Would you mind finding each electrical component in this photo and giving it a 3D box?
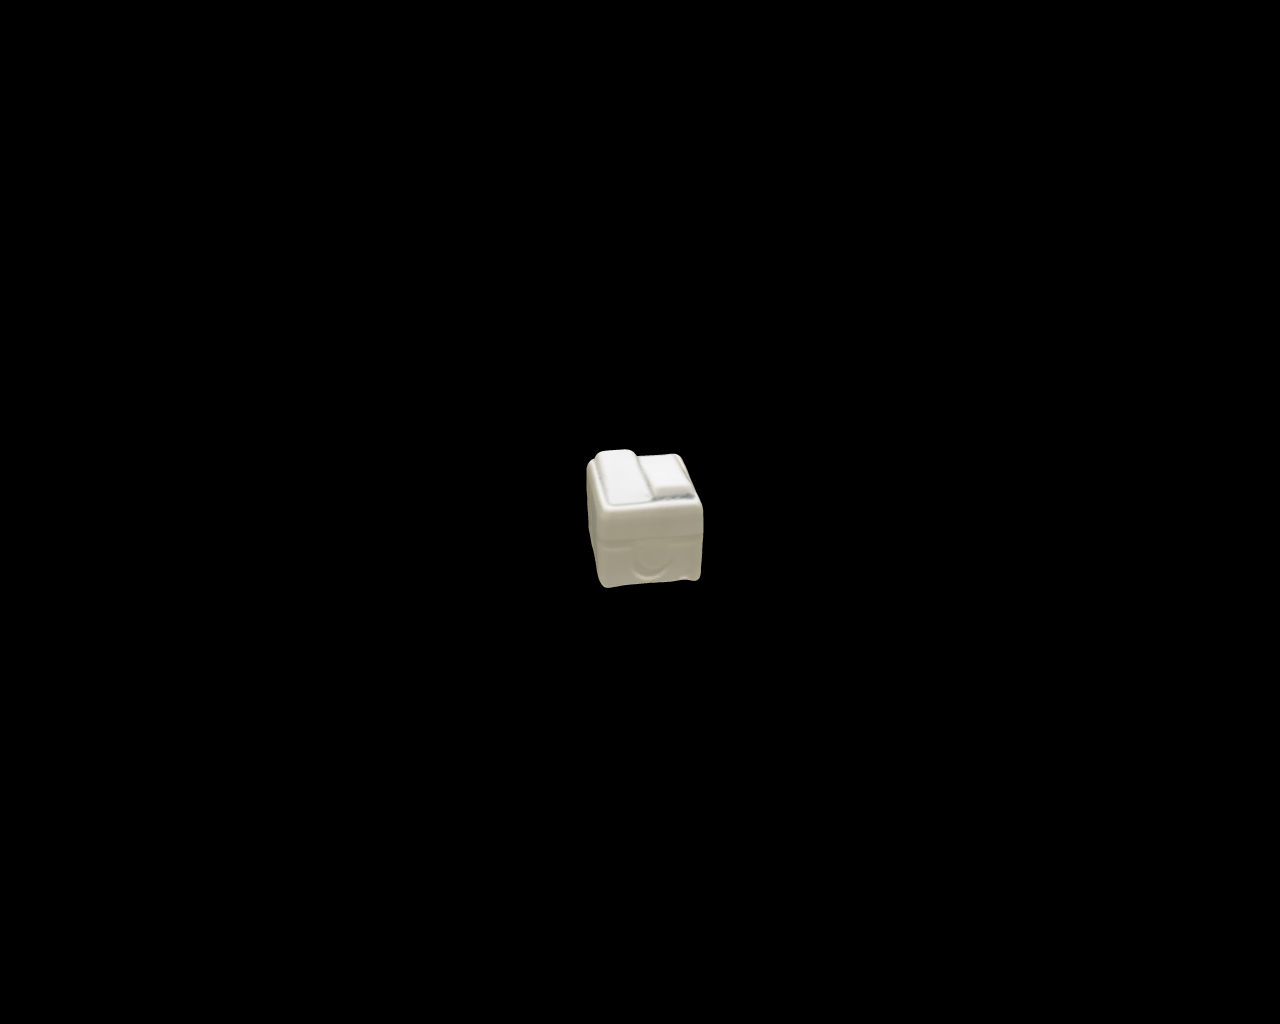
[{"bbox_3d":[0.001,-0.003,0.650,0.062,0.061,0.096,-3,26,-7],"label":"electrical component"}]
